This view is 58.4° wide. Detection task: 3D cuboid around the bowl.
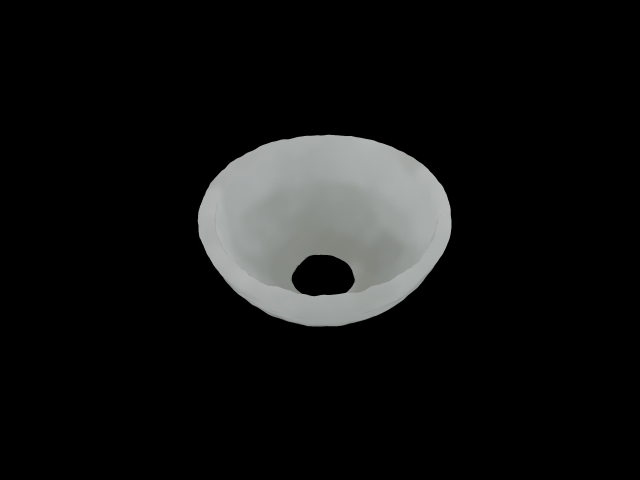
[{"bbox_3d":[0.004,0.001,0.400,0.167,0.075,0.167,0,44,0],"label":"bowl"}]
